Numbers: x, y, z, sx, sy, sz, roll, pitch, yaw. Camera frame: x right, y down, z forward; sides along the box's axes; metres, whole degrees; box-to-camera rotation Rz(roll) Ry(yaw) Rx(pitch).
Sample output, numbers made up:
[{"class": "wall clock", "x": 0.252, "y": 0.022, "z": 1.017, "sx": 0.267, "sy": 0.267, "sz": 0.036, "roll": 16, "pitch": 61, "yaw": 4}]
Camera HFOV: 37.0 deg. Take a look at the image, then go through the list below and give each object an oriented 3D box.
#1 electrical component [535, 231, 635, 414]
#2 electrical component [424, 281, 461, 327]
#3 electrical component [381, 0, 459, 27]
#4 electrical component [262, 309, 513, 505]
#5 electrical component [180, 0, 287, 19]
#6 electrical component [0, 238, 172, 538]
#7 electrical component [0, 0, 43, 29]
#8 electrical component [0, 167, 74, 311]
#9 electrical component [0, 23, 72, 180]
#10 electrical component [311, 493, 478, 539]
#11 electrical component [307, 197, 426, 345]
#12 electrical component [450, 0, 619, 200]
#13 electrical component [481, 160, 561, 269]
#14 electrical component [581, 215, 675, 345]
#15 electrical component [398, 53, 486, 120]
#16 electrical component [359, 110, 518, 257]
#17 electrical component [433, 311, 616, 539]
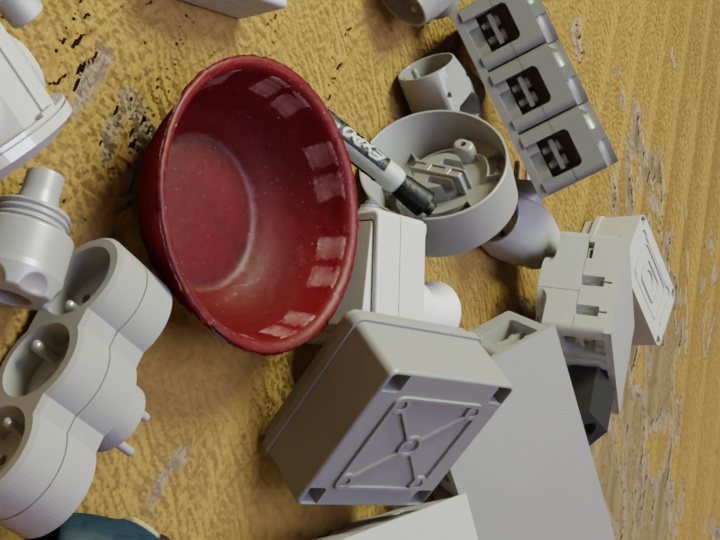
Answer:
[{"class": "electrical component", "x": 0.187, "y": 0.045, "z": 0.890, "sx": 0.150, "sy": 0.062, "sz": 0.089, "roll": 65, "pitch": 37, "yaw": -56}, {"class": "electrical component", "x": 0.037, "y": 0.028, "z": 0.739, "sx": 0.055, "sy": 0.045, "sz": 0.045, "roll": 6, "pitch": 82, "yaw": -53}, {"class": "electrical component", "x": 0.054, "y": -0.207, "z": 0.776, "sx": 0.077, "sy": 0.043, "sz": 0.079, "roll": -51, "pitch": 163, "yaw": -14}, {"class": "electrical component", "x": 0.016, "y": 0.085, "z": 0.639, "sx": 0.109, "sy": 0.056, "sz": 0.108, "roll": 12, "pitch": 121, "yaw": -43}, {"class": "electrical component", "x": -0.066, "y": -0.176, "z": 0.590, "sx": 0.083, "sy": 0.076, "sz": 0.047, "roll": 3, "pitch": 85, "yaw": -54}, {"class": "electrical component", "x": -0.127, "y": 0.061, "z": 0.507, "sx": 0.073, "sy": 0.052, "sz": 0.138, "roll": 48, "pitch": 51, "yaw": -40}, {"class": "electrical component", "x": -0.167, "y": -0.136, "z": 0.477, "sx": 0.062, "sy": 0.043, "sz": 0.043, "roll": 54, "pitch": 47, "yaw": -38}, {"class": "electrical component", "x": -0.151, "y": -0.016, "z": 0.488, "sx": 0.043, "sy": 0.043, "sz": 0.062, "roll": 35, "pitch": 58, "yaw": -47}, {"class": "electrical component", "x": -0.165, "y": -0.063, "z": 0.444, "sx": 0.051, "sy": 0.080, "sz": 0.080, "roll": 60, "pitch": 43, "yaw": -24}, {"class": "electrical component", "x": 0.005, "y": 0.209, "z": 0.648, "sx": 0.186, "sy": 0.060, "sz": 0.105, "roll": -2, "pitch": 75, "yaw": -54}, {"class": "electrical component", "x": 0.000, "y": 0.000, "z": 0.677, "sx": 0.061, "sy": 0.062, "sz": 0.096, "roll": 11, "pitch": 78, "yaw": -53}, {"class": "electrical component", "x": 0.133, "y": -0.135, "z": 0.809, "sx": 0.150, "sy": 0.062, "sz": 0.089, "roll": 64, "pitch": 13, "yaw": -1}, {"class": "electrical component", "x": 0.129, "y": -0.049, "z": 0.872, "sx": 0.077, "sy": 0.043, "sz": 0.079, "roll": 25, "pitch": 67, "yaw": -50}, {"class": "electrical component", "x": 0.248, "y": 0.011, "z": 1.017, "sx": 0.113, "sy": 0.057, "sz": 0.078, "roll": 59, "pitch": 45, "yaw": -33}, {"class": "electrical component", "x": 0.069, "y": -0.124, "z": 0.797, "sx": 0.079, "sy": 0.043, "sz": 0.077, "roll": -53, "pitch": 128, "yaw": -44}, {"class": "electrical component", "x": 0.056, "y": -0.059, "z": 0.732, "sx": 0.064, "sy": 0.099, "sz": 0.099, "roll": 61, "pitch": 43, "yaw": -39}, {"class": "electrical component", "x": 0.103, "y": 0.135, "z": 0.767, "sx": 0.105, "sy": 0.060, "sz": 0.186, "roll": -26, "pitch": 111, "yaw": -19}]
